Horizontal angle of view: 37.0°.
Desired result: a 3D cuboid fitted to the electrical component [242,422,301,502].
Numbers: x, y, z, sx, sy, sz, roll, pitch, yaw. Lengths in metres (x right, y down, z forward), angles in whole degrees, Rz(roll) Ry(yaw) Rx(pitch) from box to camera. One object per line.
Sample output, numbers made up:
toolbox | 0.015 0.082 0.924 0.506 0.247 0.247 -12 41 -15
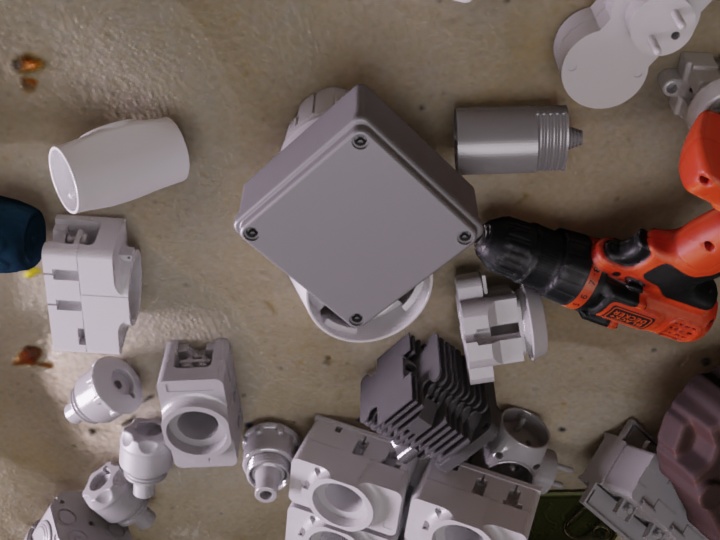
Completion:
electrical component | -0.072 0.155 0.854 0.048 0.062 0.048 0 126 0

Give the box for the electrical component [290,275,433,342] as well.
electrical component | 0.000 0.000 0.754 0.099 0.064 0.099 -7 123 -11

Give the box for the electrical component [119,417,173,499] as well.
electrical component | -0.171 0.153 0.860 0.043 0.043 0.062 7 114 -4

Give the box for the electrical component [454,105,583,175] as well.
electrical component | 0.102 -0.084 0.690 0.081 0.043 0.043 -2 126 2

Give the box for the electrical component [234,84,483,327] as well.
electrical component | -0.001 -0.036 0.653 0.109 0.056 0.109 -38 117 24

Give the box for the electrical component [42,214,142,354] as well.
electrical component | -0.186 0.011 0.758 0.056 0.050 0.089 4 126 -2

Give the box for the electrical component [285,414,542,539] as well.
electrical component | 0.037 0.199 0.849 0.186 0.060 0.105 16 127 13

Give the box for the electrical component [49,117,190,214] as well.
electrical component | -0.161 -0.064 0.698 0.079 0.077 0.044 -22 89 60

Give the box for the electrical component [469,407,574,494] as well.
electrical component | 0.132 0.157 0.863 0.079 0.044 0.077 18 124 -12

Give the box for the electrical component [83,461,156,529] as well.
electrical component | -0.196 0.192 0.893 0.043 0.043 0.062 -27 123 19

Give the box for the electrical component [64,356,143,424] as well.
electrical component | -0.201 0.098 0.826 0.062 0.048 0.048 -32 120 29

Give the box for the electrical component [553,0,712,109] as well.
electrical component | 0.172 -0.149 0.624 0.052 0.073 0.138 31 121 -20

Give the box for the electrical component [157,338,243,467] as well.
electrical component | -0.121 0.105 0.822 0.050 0.055 0.089 -3 126 3

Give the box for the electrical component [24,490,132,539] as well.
electrical component | -0.235 0.227 0.898 0.080 0.080 0.051 27 117 -18

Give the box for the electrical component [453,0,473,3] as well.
electrical component | 0.059 -0.170 0.617 0.035 0.061 0.035 0 126 0

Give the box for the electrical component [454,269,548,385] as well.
electrical component | 0.101 0.038 0.768 0.057 0.058 0.078 -9 101 2

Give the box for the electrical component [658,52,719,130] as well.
electrical component | 0.224 -0.105 0.666 0.066 0.055 0.048 3 126 -2

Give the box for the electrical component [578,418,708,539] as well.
electrical component | 0.243 0.187 0.865 0.121 0.063 0.078 41 76 -25

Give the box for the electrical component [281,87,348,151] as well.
electrical component | -0.011 -0.074 0.694 0.080 0.051 0.080 0 126 0
